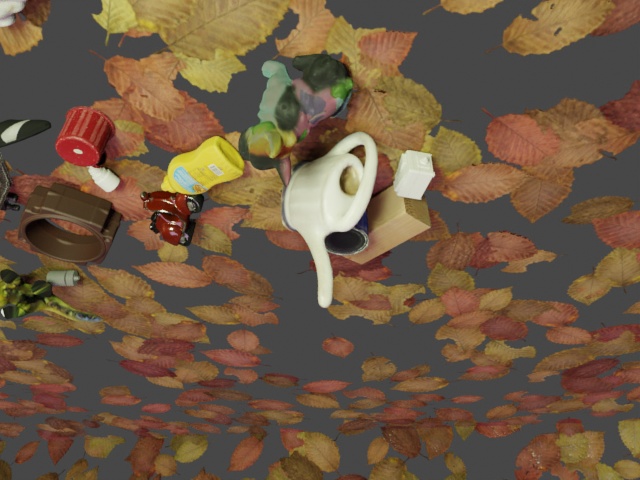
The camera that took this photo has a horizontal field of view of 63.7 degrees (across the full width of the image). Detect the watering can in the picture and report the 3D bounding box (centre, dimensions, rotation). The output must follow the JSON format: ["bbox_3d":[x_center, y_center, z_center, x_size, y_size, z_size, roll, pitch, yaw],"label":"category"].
[{"bbox_3d":[0.003,-0.050,0.984,0.103,0.352,0.224,30,162,-34],"label":"watering can"}]

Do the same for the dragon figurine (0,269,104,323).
[{"bbox_3d":[-0.808,0.162,1.450,0.408,0.123,0.241,24,168,-15],"label":"dragon figurine"}]

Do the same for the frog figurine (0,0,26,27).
[{"bbox_3d":[-0.489,-0.372,0.737,0.137,0.125,0.156,2,135,-33],"label":"frog figurine"}]
